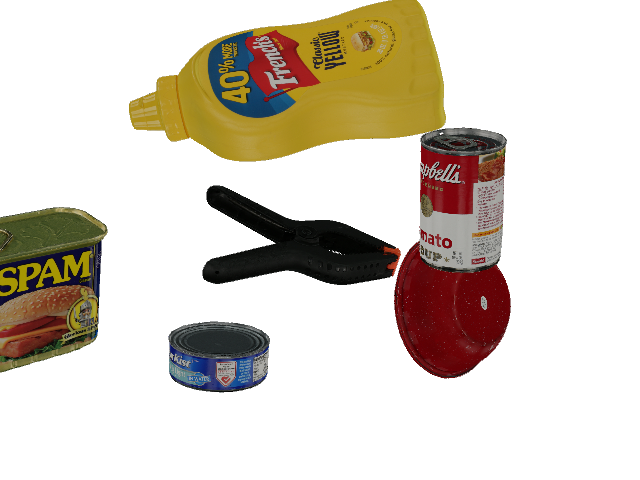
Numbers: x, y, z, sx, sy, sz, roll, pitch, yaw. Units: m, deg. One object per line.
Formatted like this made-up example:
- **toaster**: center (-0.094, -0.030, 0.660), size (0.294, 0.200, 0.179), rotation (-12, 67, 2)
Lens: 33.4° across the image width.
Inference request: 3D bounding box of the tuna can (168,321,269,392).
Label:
- **tuna can**: center (-0.086, 0.098, 0.907), size (0.086, 0.034, 0.086), rotation (3, 14, -1)

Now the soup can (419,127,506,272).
- **soup can**: center (0.114, -0.033, 0.860), size (0.068, 0.102, 0.068), rotation (-1, 22, 0)

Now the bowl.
- **bowl**: center (0.156, 0.069, 1.158), size (0.161, 0.162, 0.055), rotation (0, -5, -40)

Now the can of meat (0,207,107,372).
- **can of meat**: center (-0.193, 0.032, 0.700), size (0.101, 0.084, 0.058), rotation (-14, 30, -41)

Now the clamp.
- **clamp**: center (-0.023, 0.011, 1.077), size (0.210, 0.036, 0.164), rotation (13, 31, -4)

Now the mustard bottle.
- **mustard bottle**: center (-0.024, -0.095, 0.664), size (0.191, 0.096, 0.058), rotation (-11, -37, 2)
